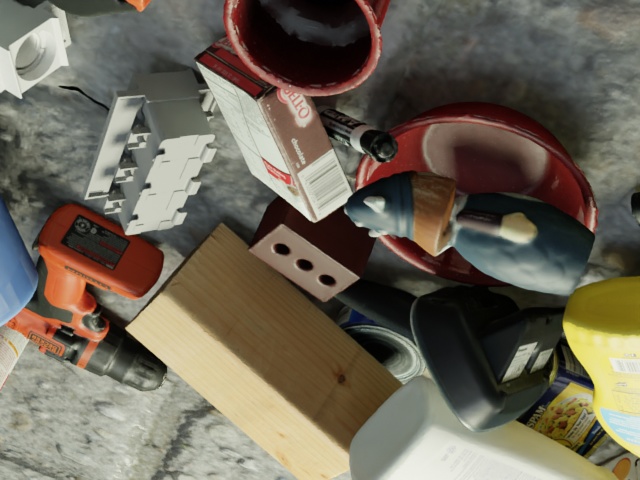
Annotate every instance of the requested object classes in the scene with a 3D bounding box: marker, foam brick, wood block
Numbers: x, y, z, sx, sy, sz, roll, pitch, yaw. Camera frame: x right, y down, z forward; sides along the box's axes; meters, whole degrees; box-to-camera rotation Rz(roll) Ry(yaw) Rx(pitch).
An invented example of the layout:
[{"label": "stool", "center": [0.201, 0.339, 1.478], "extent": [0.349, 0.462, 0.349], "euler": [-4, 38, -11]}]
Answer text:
[{"label": "marker", "center": [0.021, -0.070, 0.693], "extent": [0.020, 0.020, 0.121], "euler": [42, 179, -24]}, {"label": "foam brick", "center": [-0.005, 0.001, 0.820], "extent": [0.078, 0.051, 0.053], "euler": [34, 139, -17]}, {"label": "wood block", "center": [-0.044, 0.097, 0.877], "extent": [0.206, 0.090, 0.090], "euler": [42, 144, -6]}]

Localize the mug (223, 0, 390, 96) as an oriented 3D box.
[{"label": "mug", "center": [-0.008, -0.153, 0.620], "extent": [0.093, 0.081, 0.117], "euler": [-22, 125, 39]}]

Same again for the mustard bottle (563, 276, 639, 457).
[{"label": "mustard bottle", "center": [0.245, 0.110, 0.778], "extent": [0.096, 0.058, 0.191], "euler": [-3, 133, 29]}]

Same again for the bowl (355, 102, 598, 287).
[{"label": "bowl", "center": [0.108, -0.040, 0.722], "extent": [0.162, 0.055, 0.162], "euler": [12, 140, 10]}]

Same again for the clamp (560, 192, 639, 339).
[{"label": "clamp", "center": [0.282, 0.048, 0.765], "extent": [0.210, 0.036, 0.165], "euler": [18, 142, 7]}]

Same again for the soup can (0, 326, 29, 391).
[{"label": "soup can", "center": [-0.339, 0.120, 1.058], "extent": [0.068, 0.102, 0.068], "euler": [12, 140, 10]}]

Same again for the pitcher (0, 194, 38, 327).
[{"label": "pitcher", "center": [-0.310, -0.035, 0.799], "extent": [0.145, 0.149, 0.243], "euler": [-1, 126, 30]}]

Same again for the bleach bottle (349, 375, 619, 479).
[{"label": "bleach bottle", "center": [0.151, 0.196, 0.835], "extent": [0.250, 0.068, 0.103], "euler": [28, 118, -23]}]

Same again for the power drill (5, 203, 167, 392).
[{"label": "power drill", "center": [-0.203, 0.060, 0.967], "extent": [0.184, 0.057, 0.188], "euler": [27, 140, -8]}]

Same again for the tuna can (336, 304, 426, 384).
[{"label": "tuna can", "center": [0.052, 0.086, 0.907], "extent": [0.086, 0.033, 0.086], "euler": [12, 141, 10]}]

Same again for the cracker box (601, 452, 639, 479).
[{"label": "cracker box", "center": [0.260, 0.290, 0.953], "extent": [0.072, 0.164, 0.214], "euler": [29, 140, -14]}]

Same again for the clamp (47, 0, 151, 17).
[{"label": "clamp", "center": [-0.184, -0.198, 0.678], "extent": [0.171, 0.039, 0.120], "euler": [17, 146, 8]}]

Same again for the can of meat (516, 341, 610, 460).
[{"label": "can of meat", "center": [0.191, 0.132, 0.864], "extent": [0.083, 0.057, 0.102], "euler": [23, 122, -16]}]

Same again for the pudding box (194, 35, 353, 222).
[{"label": "pudding box", "center": [-0.031, -0.076, 0.719], "extent": [0.090, 0.039, 0.113], "euler": [40, 160, 47]}]
